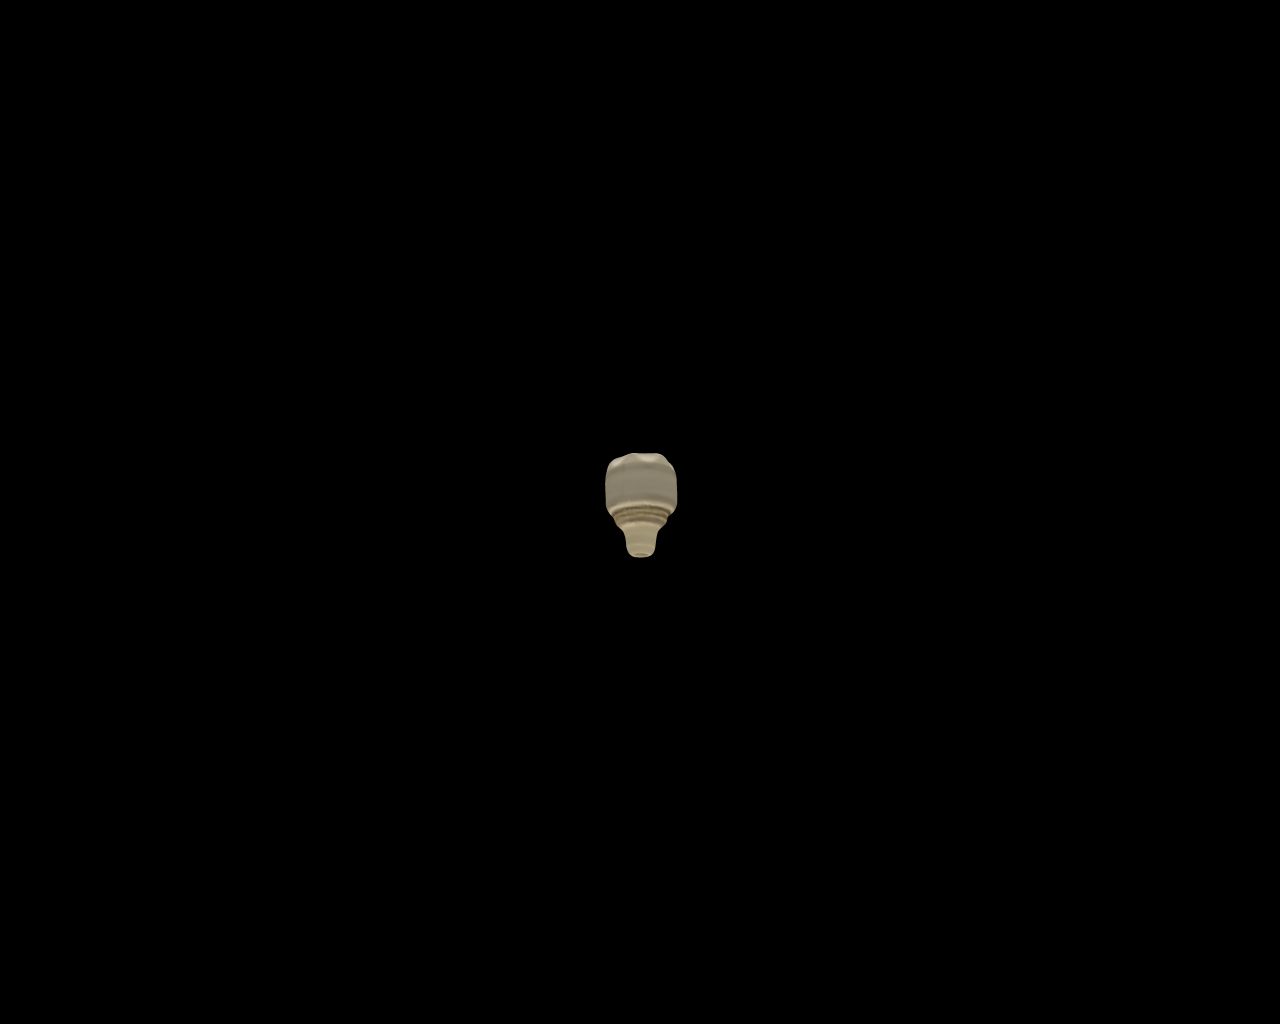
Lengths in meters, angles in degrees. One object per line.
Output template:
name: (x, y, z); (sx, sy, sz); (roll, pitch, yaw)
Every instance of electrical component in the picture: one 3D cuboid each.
electrical component: (0.001, -0.003, 0.650); (0.043, 0.062, 0.043); (0, -18, 0)
